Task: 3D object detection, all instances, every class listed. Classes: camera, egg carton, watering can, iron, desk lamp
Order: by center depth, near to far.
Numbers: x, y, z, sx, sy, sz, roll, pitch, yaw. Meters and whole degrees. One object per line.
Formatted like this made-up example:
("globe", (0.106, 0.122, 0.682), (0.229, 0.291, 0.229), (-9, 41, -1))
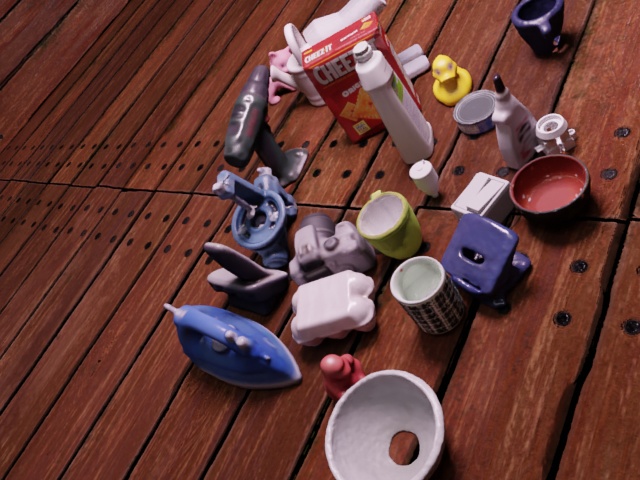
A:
("egg carton", (0.022, 0.113, 0.936), (0.150, 0.070, 0.107), (-21, 45, 22))
("iron", (-0.155, 0.169, 0.966), (0.257, 0.142, 0.119), (11, 62, 42))
("camera", (0.009, 0.004, 1.016), (0.143, 0.101, 0.136), (-26, 43, 17))
("desk lamp", (0.097, -0.421, 1.231), (0.203, 0.214, 0.117), (-28, 43, 15))
("watering can", (-0.035, -0.412, 1.338), (0.173, 0.195, 0.100), (-37, 41, 5))

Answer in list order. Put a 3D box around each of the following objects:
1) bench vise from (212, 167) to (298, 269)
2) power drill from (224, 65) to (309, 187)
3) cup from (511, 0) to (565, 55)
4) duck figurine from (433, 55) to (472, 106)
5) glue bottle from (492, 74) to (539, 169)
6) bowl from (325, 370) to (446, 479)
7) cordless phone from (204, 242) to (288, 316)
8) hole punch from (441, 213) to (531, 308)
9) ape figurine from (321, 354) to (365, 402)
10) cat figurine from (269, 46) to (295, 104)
("bench vise", (-0.135, -0.072, 1.100), (0.121, 0.220, 0.207), (-33, 42, 9))
("power drill", (-0.114, -0.226, 1.226), (0.075, 0.209, 0.230), (-2, 54, 36))
("cup", (0.412, -0.384, 1.051), (0.091, 0.095, 0.117), (-21, 45, 22))
("duck figurine", (0.251, -0.328, 1.131), (0.077, 0.086, 0.104), (-22, 45, 21))
("glue bottle", (0.303, -0.194, 0.909), (0.037, 0.174, 0.078), (20, 69, 45))
("bowl", (0.095, 0.262, 0.748), (0.167, 0.075, 0.167), (-20, 45, 22))
("cordless phone", (-0.160, 0.049, 1.040), (0.147, 0.186, 0.094), (4, 58, 39))
("hole punch", (0.235, 0.028, 0.831), (0.101, 0.091, 0.108), (-48, 41, -8))
("ape figurine", (0.033, 0.199, 0.836), (0.076, 0.092, 0.078), (-12, 49, 30))
("cat figurine", (-0.109, -0.433, 1.471), (0.127, 0.118, 0.067), (-32, 42, 10))
